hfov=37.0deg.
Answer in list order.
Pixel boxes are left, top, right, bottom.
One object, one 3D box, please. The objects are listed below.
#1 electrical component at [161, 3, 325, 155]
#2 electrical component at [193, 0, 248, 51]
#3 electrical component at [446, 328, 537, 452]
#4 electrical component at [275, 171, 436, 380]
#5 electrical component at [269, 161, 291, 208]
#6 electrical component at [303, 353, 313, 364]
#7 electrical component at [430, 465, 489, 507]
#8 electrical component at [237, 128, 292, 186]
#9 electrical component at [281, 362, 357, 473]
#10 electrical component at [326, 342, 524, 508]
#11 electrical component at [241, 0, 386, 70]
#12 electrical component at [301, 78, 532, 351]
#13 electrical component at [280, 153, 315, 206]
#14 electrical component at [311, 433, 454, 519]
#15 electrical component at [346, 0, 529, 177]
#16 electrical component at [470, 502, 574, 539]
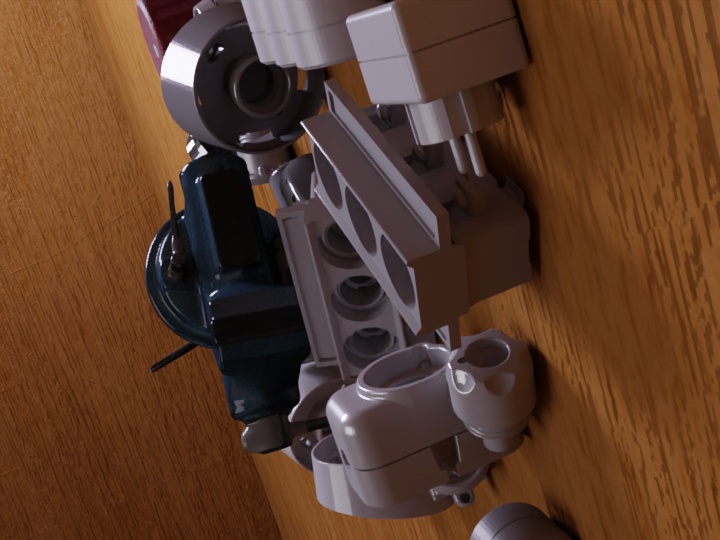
[{"bbox_3d":[-0.075,-0.123,0.703,0.064,0.099,0.099,34,144,58],"label":"electrical component"},{"bbox_3d":[-0.080,-0.166,0.747,0.058,0.057,0.078,87,158,-55],"label":"electrical component"},{"bbox_3d":[0.067,0.064,0.539,0.043,0.043,0.062,-127,19,-51],"label":"electrical component"},{"bbox_3d":[0.000,0.000,0.664,0.063,0.079,0.121,-91,-9,-53],"label":"electrical component"},{"bbox_3d":[-0.038,-0.048,0.804,0.040,0.040,0.078,98,148,-66],"label":"electrical component"},{"bbox_3d":[-0.040,0.026,0.905,0.061,0.061,0.096,126,129,-75],"label":"electrical component"},{"bbox_3d":[0.056,0.116,0.672,0.055,0.048,0.066,88,159,-77],"label":"electrical component"},{"bbox_3d":[-0.082,-0.103,0.894,0.048,0.048,0.062,-164,60,-75],"label":"electrical component"},{"bbox_3d":[-0.031,0.126,0.934,0.064,0.099,0.099,32,142,60],"label":"electrical component"},{"bbox_3d":[0.034,0.079,0.583,0.054,0.095,0.059,-148,38,-70],"label":"electrical component"},{"bbox_3d":[-0.030,-0.151,0.571,0.138,0.052,0.073,-145,36,-69],"label":"electrical component"},{"bbox_3d":[0.026,-0.033,0.504,0.121,0.063,0.078,-125,18,-46],"label":"electrical component"},{"bbox_3d":[-0.020,-0.030,0.750,0.077,0.043,0.079,-125,18,-47],"label":"electrical component"},{"bbox_3d":[0.015,0.147,0.785,0.099,0.099,0.064,-158,54,-73],"label":"electrical component"},{"bbox_3d":[0.035,-0.074,0.434,0.066,0.047,0.076,-153,43,-72],"label":"electrical component"},{"bbox_3d":[0.096,0.193,0.608,0.074,0.052,0.138,-146,36,-69],"label":"electrical component"}]
